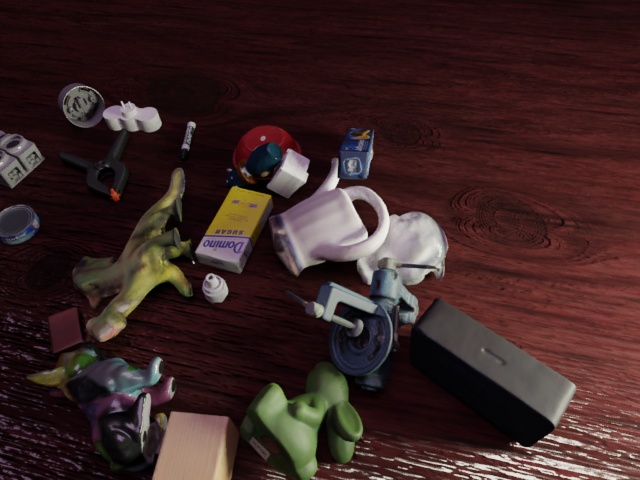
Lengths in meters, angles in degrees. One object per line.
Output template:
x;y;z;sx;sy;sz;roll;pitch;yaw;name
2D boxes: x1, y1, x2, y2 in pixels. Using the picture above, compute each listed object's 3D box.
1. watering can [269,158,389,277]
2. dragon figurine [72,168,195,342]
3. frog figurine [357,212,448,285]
0.003;-0.051;1.014;0.224;0.102;0.354;-24;33;-3;watering can
-0.367;0.023;0.991;0.243;0.119;0.420;-17;44;1;dragon figurine
0.145;0.018;0.943;0.160;0.120;0.139;-6;71;-15;frog figurine
